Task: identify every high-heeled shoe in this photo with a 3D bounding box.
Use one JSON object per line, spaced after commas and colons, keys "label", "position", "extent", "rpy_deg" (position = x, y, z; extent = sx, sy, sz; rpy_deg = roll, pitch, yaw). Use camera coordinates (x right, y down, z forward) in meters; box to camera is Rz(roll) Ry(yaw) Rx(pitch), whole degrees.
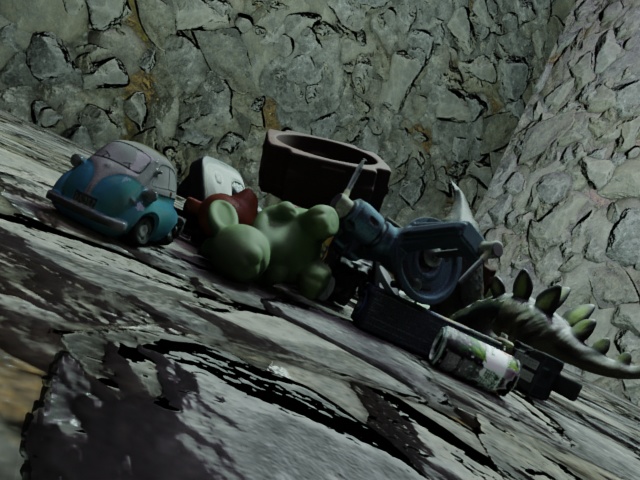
{"label": "high-heeled shoe", "position": [0.073, 0.033, 1.017], "extent": [0.249, 0.086, 0.145], "rpy_deg": [52, 37, 11]}

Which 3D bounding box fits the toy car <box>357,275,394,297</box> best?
{"label": "toy car", "position": [0.072, 0.076, 1.128], "extent": [0.202, 0.053, 0.089], "rpy_deg": [22, -36, -34]}

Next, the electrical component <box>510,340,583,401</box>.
{"label": "electrical component", "position": [0.358, 0.220, 0.872], "extent": [0.047, 0.074, 0.119], "rpy_deg": [25, 3, -25]}

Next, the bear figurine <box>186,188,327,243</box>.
{"label": "bear figurine", "position": [-0.095, -0.029, 0.822], "extent": [0.120, 0.132, 0.195], "rpy_deg": [29, -11, 49]}

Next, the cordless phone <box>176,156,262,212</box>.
{"label": "cordless phone", "position": [-0.144, -0.053, 0.930], "extent": [0.184, 0.088, 0.146], "rpy_deg": [42, 8, 19]}

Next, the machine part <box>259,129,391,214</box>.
{"label": "machine part", "position": [0.002, -0.111, 0.881], "extent": [0.201, 0.087, 0.202], "rpy_deg": [10, 21, -11]}

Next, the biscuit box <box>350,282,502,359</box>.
{"label": "biscuit box", "position": [0.146, 0.127, 0.752], "extent": [0.203, 0.062, 0.059], "rpy_deg": [25, -1, -6]}

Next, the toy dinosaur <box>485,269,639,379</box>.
{"label": "toy dinosaur", "position": [0.407, 0.171, 1.014], "extent": [0.105, 0.198, 0.472], "rpy_deg": [18, 8, -39]}

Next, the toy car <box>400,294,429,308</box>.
{"label": "toy car", "position": [0.182, 0.143, 1.110], "extent": [0.201, 0.056, 0.074], "rpy_deg": [24, 1, -28]}

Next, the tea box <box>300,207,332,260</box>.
{"label": "tea box", "position": [-0.002, -0.003, 0.999], "extent": [0.068, 0.169, 0.098], "rpy_deg": [25, -1, 43]}

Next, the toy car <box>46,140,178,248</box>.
{"label": "toy car", "position": [-0.204, -0.054, 0.588], "extent": [0.109, 0.103, 0.161], "rpy_deg": [26, 3, 10]}

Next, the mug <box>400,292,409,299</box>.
{"label": "mug", "position": [0.203, 0.144, 1.216], "extent": [0.110, 0.080, 0.107], "rpy_deg": [27, 11, 14]}

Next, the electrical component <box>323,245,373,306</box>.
{"label": "electrical component", "position": [0.042, 0.038, 0.882], "extent": [0.058, 0.115, 0.134], "rpy_deg": [25, -39, -6]}

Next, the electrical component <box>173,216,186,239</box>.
{"label": "electrical component", "position": [-0.216, -0.039, 0.719], "extent": [0.078, 0.045, 0.102], "rpy_deg": [25, -14, -12]}

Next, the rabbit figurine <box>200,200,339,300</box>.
{"label": "rabbit figurine", "position": [-0.075, 0.001, 0.664], "extent": [0.159, 0.121, 0.170], "rpy_deg": [21, 14, 25]}

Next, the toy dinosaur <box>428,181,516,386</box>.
{"label": "toy dinosaur", "position": [0.240, 0.045, 0.921], "extent": [0.131, 0.405, 0.192], "rpy_deg": [-1, -20, -2]}

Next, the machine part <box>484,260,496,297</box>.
{"label": "machine part", "position": [0.257, 0.064, 1.073], "extent": [0.180, 0.179, 0.056], "rpy_deg": [25, 8, 24]}

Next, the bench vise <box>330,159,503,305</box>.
{"label": "bench vise", "position": [0.128, 0.003, 0.713], "extent": [0.223, 0.129, 0.241], "rpy_deg": [51, -26, -18]}

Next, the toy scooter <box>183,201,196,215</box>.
{"label": "toy scooter", "position": [-0.176, -0.031, 1.071], "extent": [0.135, 0.075, 0.183], "rpy_deg": [25, 4, 22]}
